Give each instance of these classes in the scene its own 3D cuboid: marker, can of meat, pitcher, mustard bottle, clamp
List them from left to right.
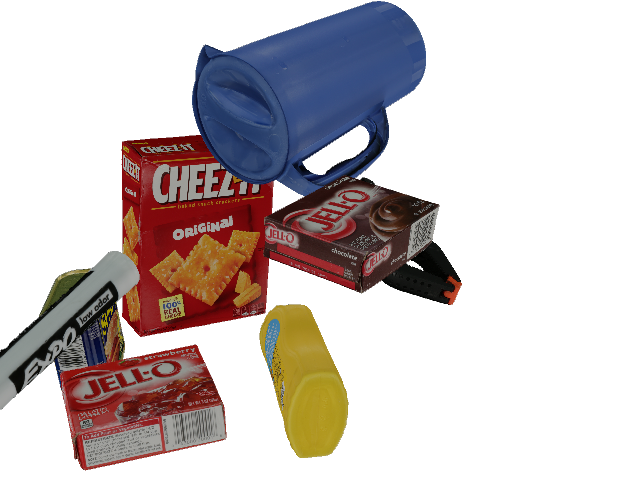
[{"bbox_3d":[-0.120,0.046,0.444,0.020,0.020,0.121,0,35,40],"label":"marker"},{"bbox_3d":[-0.219,0.086,0.999,0.057,0.084,0.102,-5,25,2],"label":"can of meat"},{"bbox_3d":[-0.023,0.117,1.036,0.058,0.096,0.192,-5,27,-12],"label":"mustard bottle"},{"bbox_3d":[0.004,-0.153,1.089,0.145,0.149,0.242,16,35,41],"label":"pitcher"},{"bbox_3d":[0.068,0.008,1.242,0.164,0.036,0.210,-23,53,-40],"label":"clamp"}]

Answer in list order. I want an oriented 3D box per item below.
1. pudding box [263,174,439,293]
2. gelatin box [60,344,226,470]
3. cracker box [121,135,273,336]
[{"bbox_3d":[0.024,-0.008,0.811,0.090,0.039,0.113,20,29,28],"label":"pudding box"},{"bbox_3d":[-0.108,0.099,0.646,0.089,0.030,0.073,-10,25,-16],"label":"gelatin box"},{"bbox_3d":[-0.140,-0.009,1.218,0.163,0.214,0.072,-8,24,-29],"label":"cracker box"}]
